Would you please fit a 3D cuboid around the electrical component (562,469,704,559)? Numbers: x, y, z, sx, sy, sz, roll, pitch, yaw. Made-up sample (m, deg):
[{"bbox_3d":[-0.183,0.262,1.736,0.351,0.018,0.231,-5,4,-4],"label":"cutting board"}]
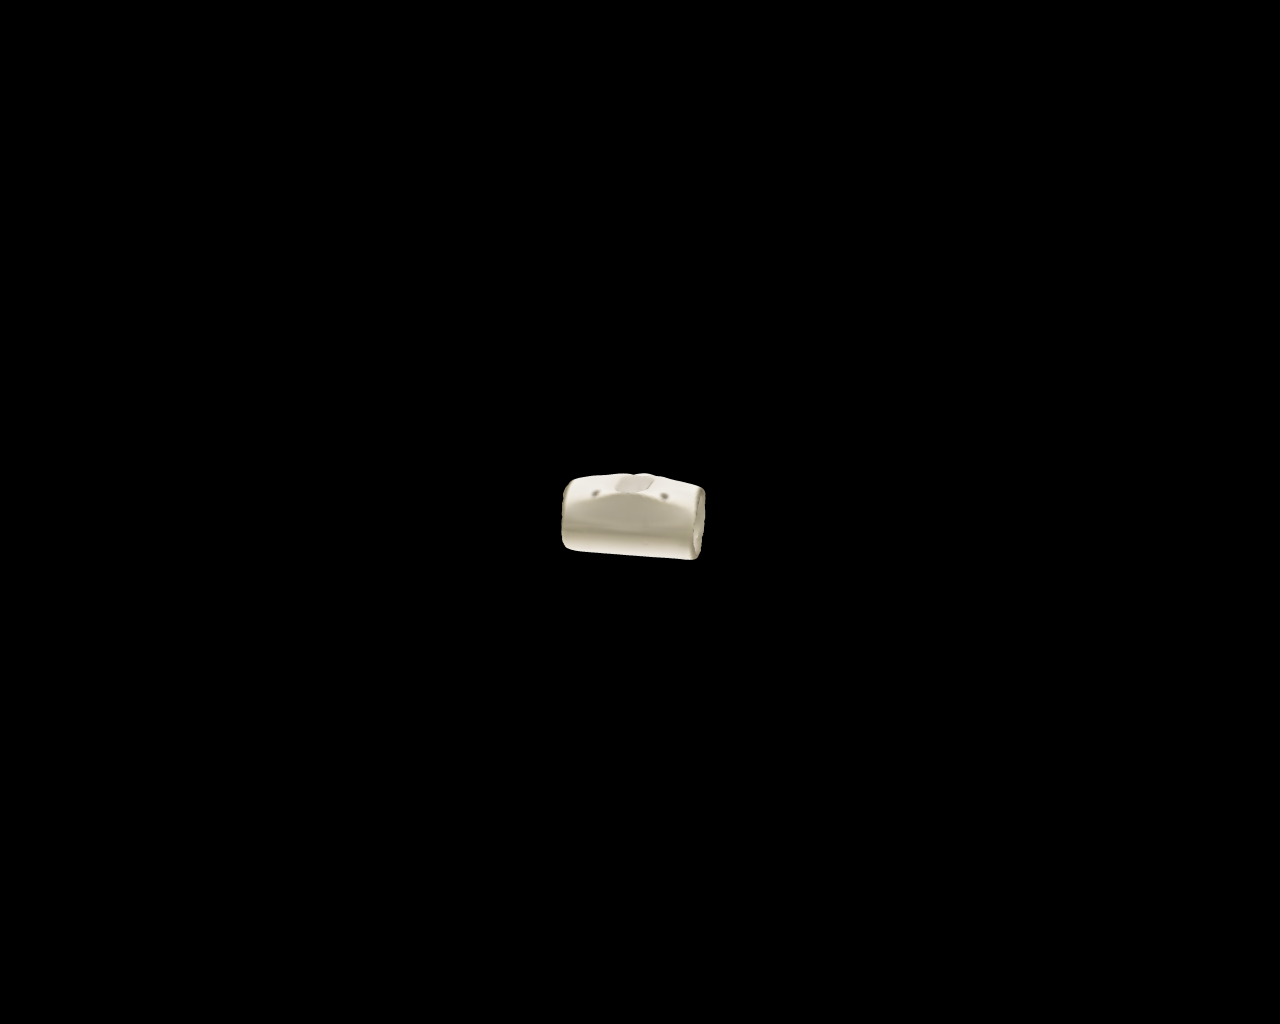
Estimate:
[{"bbox_3d":[0.001,-0.003,0.650,0.077,0.043,0.079,4,20,12],"label":"electrical component"}]
